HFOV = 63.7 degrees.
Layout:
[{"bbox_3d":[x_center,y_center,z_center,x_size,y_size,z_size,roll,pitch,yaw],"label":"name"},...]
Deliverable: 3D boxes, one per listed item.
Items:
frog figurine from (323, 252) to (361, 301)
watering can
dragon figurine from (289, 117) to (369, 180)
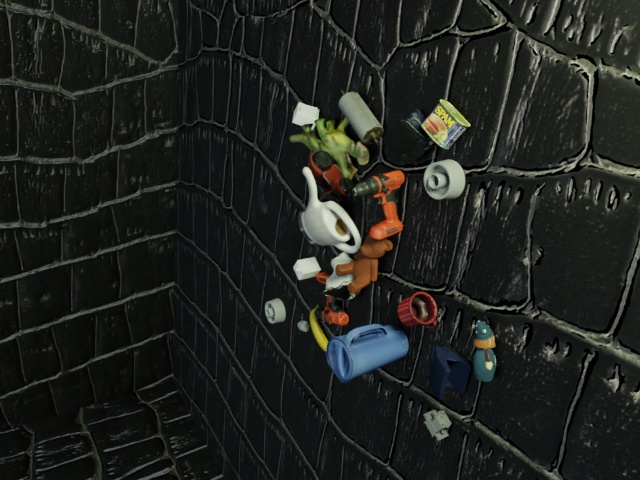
[{"bbox_3d":[0.081,0.126,1.788,0.121,0.163,0.135,35,-54,-23],"label":"frog figurine"},{"bbox_3d":[0.005,-0.088,1.752,0.106,0.345,0.222,-45,16,-32],"label":"watering can"},{"bbox_3d":[0.034,-0.292,1.759,0.123,0.242,0.408,-18,5,-31],"label":"dragon figurine"}]
